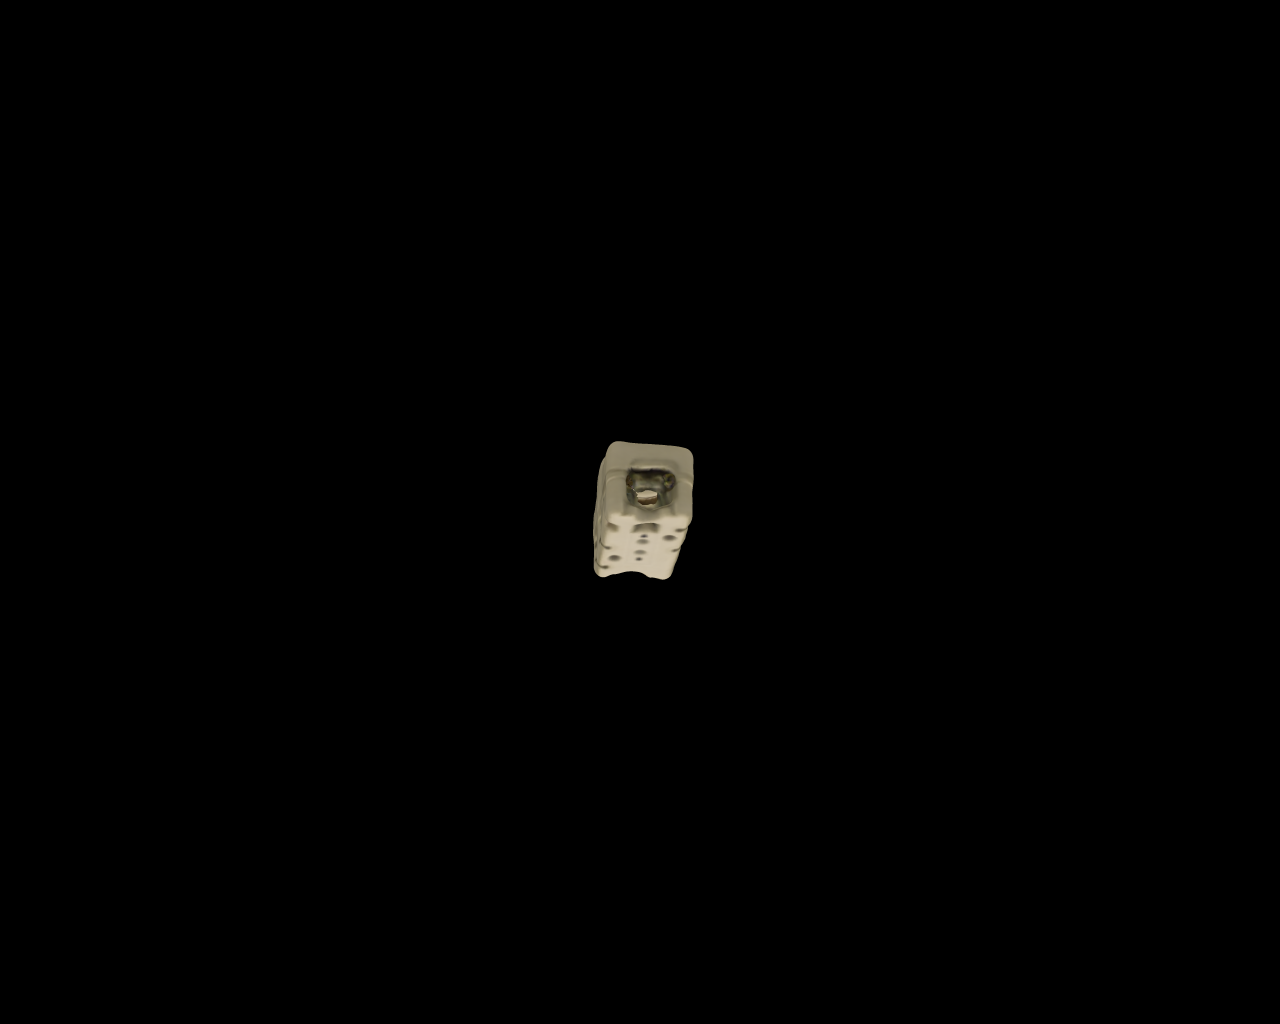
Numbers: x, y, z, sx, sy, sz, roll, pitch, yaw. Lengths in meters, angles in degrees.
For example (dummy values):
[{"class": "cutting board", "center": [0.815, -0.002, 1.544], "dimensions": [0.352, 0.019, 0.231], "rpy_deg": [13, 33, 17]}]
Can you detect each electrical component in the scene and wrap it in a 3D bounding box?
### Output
[{"class": "electrical component", "center": [0.001, -0.003, 0.650], "dimensions": [0.050, 0.056, 0.089], "rpy_deg": [4, -29, -6]}]
